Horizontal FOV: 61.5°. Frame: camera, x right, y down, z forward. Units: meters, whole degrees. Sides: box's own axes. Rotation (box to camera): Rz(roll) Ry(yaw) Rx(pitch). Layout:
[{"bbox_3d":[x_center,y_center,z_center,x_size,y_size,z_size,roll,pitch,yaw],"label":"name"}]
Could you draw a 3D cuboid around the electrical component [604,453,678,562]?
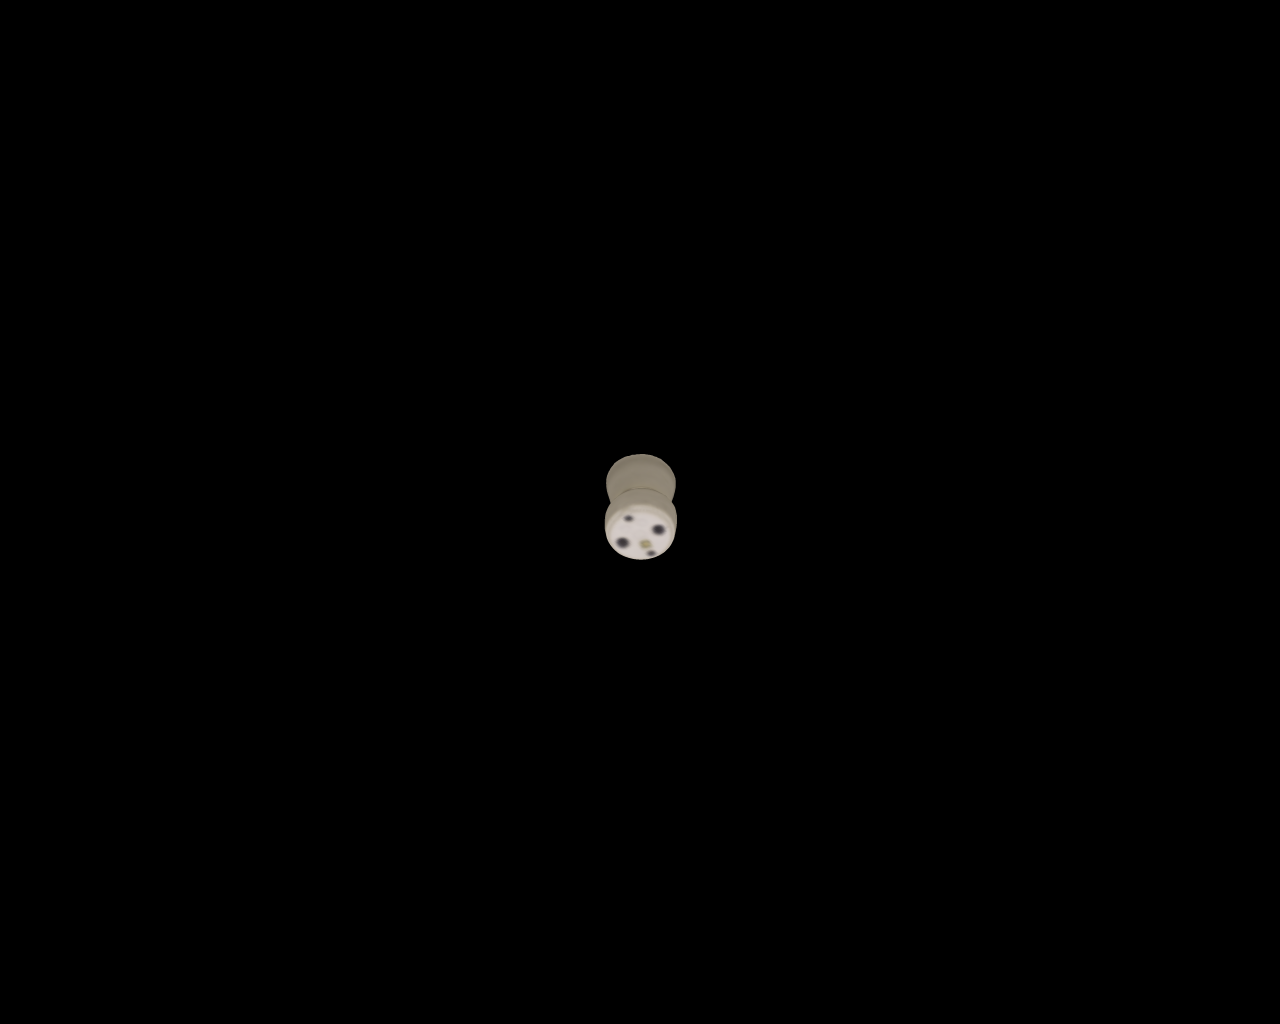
[{"bbox_3d":[0.001,-0.003,0.650,0.045,0.044,0.055,0,37,0],"label":"electrical component"}]
